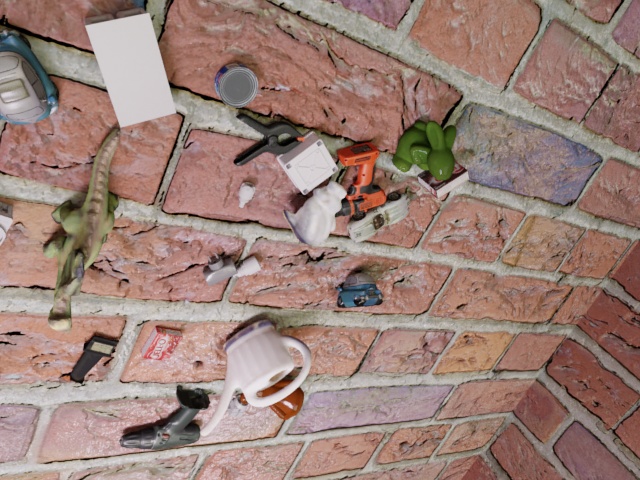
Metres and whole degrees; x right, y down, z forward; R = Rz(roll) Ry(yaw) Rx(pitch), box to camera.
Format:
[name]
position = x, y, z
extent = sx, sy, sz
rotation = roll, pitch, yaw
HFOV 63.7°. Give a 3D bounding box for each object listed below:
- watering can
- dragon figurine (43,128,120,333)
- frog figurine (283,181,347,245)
[watering can]
position = -0.196, 0.354, 1.396
extent = 0.349, 0.228, 0.102
rotation = -27, 149, -12
[dragon figurine]
position = -0.449, 0.005, 0.984
extent = 0.122, 0.247, 0.404
rotation = 12, 117, -31
[frog figurine]
position = 0.004, -0.064, 1.265
extent = 0.159, 0.125, 0.135
rotation = -28, 141, 11
